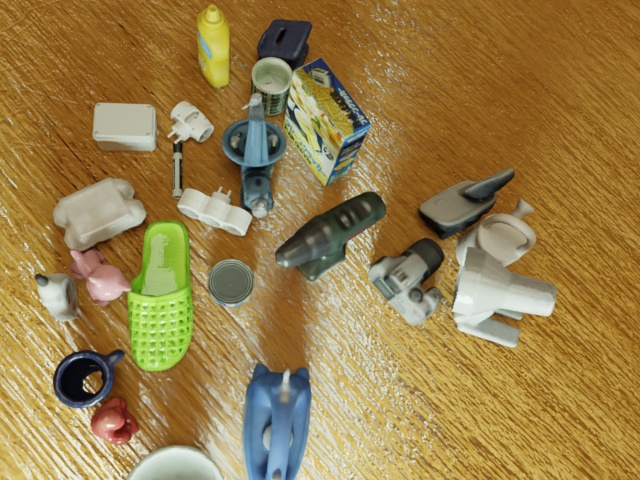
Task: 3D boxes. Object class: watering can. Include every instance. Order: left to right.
[{"bbox_3d":[0.345,-0.006,1.097,0.101,0.194,0.173,20,71,-3],"label":"watering can"}]

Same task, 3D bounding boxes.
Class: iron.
[{"bbox_3d":[-0.070,0.335,0.948,0.119,0.141,0.258,6,72,-8],"label":"iron"}]

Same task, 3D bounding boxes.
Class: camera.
[{"bbox_3d":[0.187,0.067,1.097,0.137,0.100,0.143,-39,83,-18],"label":"camera"}]

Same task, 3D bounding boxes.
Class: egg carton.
[{"bbox_3d":[-0.403,-0.048,1.048,0.150,0.069,0.107,-29,80,-17],"label":"egg carton"}]

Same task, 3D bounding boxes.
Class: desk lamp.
[{"bbox_3d":[0.319,0.105,1.048,0.203,0.213,0.118,18,71,-4],"label":"desk lamp"}]

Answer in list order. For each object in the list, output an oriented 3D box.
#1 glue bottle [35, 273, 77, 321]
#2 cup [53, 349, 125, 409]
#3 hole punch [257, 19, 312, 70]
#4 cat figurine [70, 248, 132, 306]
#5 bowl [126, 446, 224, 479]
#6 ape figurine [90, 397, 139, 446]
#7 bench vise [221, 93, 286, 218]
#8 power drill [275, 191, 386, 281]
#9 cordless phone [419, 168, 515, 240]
[{"bbox_3d":[-0.439,0.084,0.945,0.037,0.173,0.078,-10,75,-12],"label":"glue bottle"},{"bbox_3d":[-0.373,0.225,0.954,0.118,0.095,0.091,-37,82,-18],"label":"cup"},{"bbox_3d":[-0.077,-0.412,1.206,0.101,0.091,0.109,21,71,-3],"label":"hole punch"},{"bbox_3d":[-0.383,0.062,0.991,0.128,0.117,0.067,44,71,5],"label":"cat figurine"},{"bbox_3d":[-0.234,0.419,0.928,0.167,0.074,0.167,3,72,-9],"label":"bowl"},{"bbox_3d":[-0.340,0.297,0.939,0.076,0.092,0.078,4,72,-8],"label":"ape figurine"},{"bbox_3d":[-0.106,-0.157,1.053,0.122,0.219,0.207,-22,77,-15],"label":"bench vise"},{"bbox_3d":[0.009,0.004,1.029,0.230,0.208,0.075,-35,81,-18],"label":"power drill"},{"bbox_3d":[0.288,-0.084,1.117,0.148,0.185,0.094,-31,80,-17],"label":"cordless phone"}]
